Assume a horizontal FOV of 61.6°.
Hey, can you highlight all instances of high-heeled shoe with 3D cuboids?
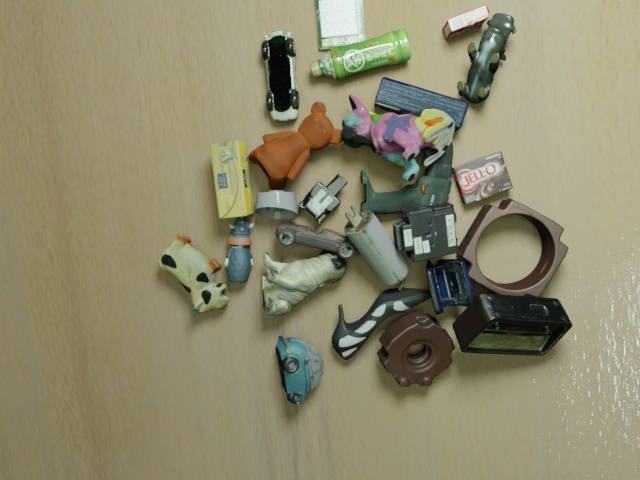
[{"bbox_3d":[0.146,0.199,1.256,0.249,0.086,0.145,-10,105,4],"label":"high-heeled shoe"}]

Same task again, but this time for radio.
[{"bbox_3d":[0.422,0.186,1.175,0.229,0.073,0.131,5,135,-19],"label":"radio"}]

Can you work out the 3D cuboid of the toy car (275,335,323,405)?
[{"bbox_3d":[-0.043,0.300,1.264,0.103,0.109,0.161,-13,104,-12],"label":"toy car"}]

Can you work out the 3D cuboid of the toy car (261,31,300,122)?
[{"bbox_3d":[-0.088,-0.370,1.218,0.074,0.056,0.201,-4,95,10],"label":"toy car"}]

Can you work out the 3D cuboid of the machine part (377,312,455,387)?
[{"bbox_3d":[0.223,0.255,1.240,0.179,0.056,0.179,-3,110,-9],"label":"machine part"}]

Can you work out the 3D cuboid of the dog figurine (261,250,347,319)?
[{"bbox_3d":[-0.037,0.109,1.252,0.191,0.121,0.172,1,131,-14],"label":"dog figurine"}]

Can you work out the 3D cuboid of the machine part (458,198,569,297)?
[{"bbox_3d":[0.429,0.023,1.213,0.201,0.087,0.201,29,97,2],"label":"machine part"}]

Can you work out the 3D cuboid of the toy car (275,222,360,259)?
[{"bbox_3d":[-0.003,-0.004,1.233,0.202,0.089,0.053,12,100,3],"label":"toy car"}]

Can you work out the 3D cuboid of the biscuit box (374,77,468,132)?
[{"bbox_3d":[0.226,-0.302,1.203,0.203,0.059,0.062,18,96,2],"label":"biscuit box"}]

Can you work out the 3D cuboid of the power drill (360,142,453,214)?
[{"bbox_3d":[0.193,-0.118,1.221,0.207,0.086,0.231,1,99,-4],"label":"power drill"}]

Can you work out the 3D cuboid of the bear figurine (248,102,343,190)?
[{"bbox_3d":[-0.054,-0.213,1.217,0.196,0.132,0.120,-39,94,-11],"label":"bear figurine"}]

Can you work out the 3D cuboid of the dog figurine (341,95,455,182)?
[{"bbox_3d":[0.155,-0.245,1.162,0.191,0.108,0.219,-41,64,-9],"label":"dog figurine"}]

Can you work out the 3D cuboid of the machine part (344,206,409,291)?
[{"bbox_3d":[0.129,0.019,1.200,0.079,0.079,0.243,-36,116,6],"label":"machine part"}]

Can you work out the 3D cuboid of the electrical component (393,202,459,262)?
[{"bbox_3d":[0.228,-0.017,1.169,0.134,0.058,0.114,-8,101,-6],"label":"electrical component"}]

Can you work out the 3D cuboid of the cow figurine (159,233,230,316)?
[{"bbox_3d":[-0.294,0.091,1.265,0.195,0.085,0.127,42,91,-4],"label":"cow figurine"}]

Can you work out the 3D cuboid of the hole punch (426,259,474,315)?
[{"bbox_3d":[0.291,0.100,1.212,0.092,0.116,0.142,-16,93,11],"label":"hole punch"}]

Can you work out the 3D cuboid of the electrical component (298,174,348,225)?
[{"bbox_3d":[0.012,-0.101,1.243,0.075,0.048,0.119,40,97,-2],"label":"electrical component"}]

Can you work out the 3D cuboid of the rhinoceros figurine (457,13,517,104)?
[{"bbox_3d":[0.366,-0.390,1.163,0.073,0.112,0.190,27,112,28],"label":"rhinoceros figurine"}]

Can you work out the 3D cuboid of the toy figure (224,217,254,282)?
[{"bbox_3d":[-0.191,0.023,1.264,0.058,0.064,0.154,4,92,40],"label":"toy figure"}]

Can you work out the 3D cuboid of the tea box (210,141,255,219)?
[{"bbox_3d":[-0.198,-0.137,1.228,0.068,0.098,0.169,-5,97,4],"label":"tea box"}]
